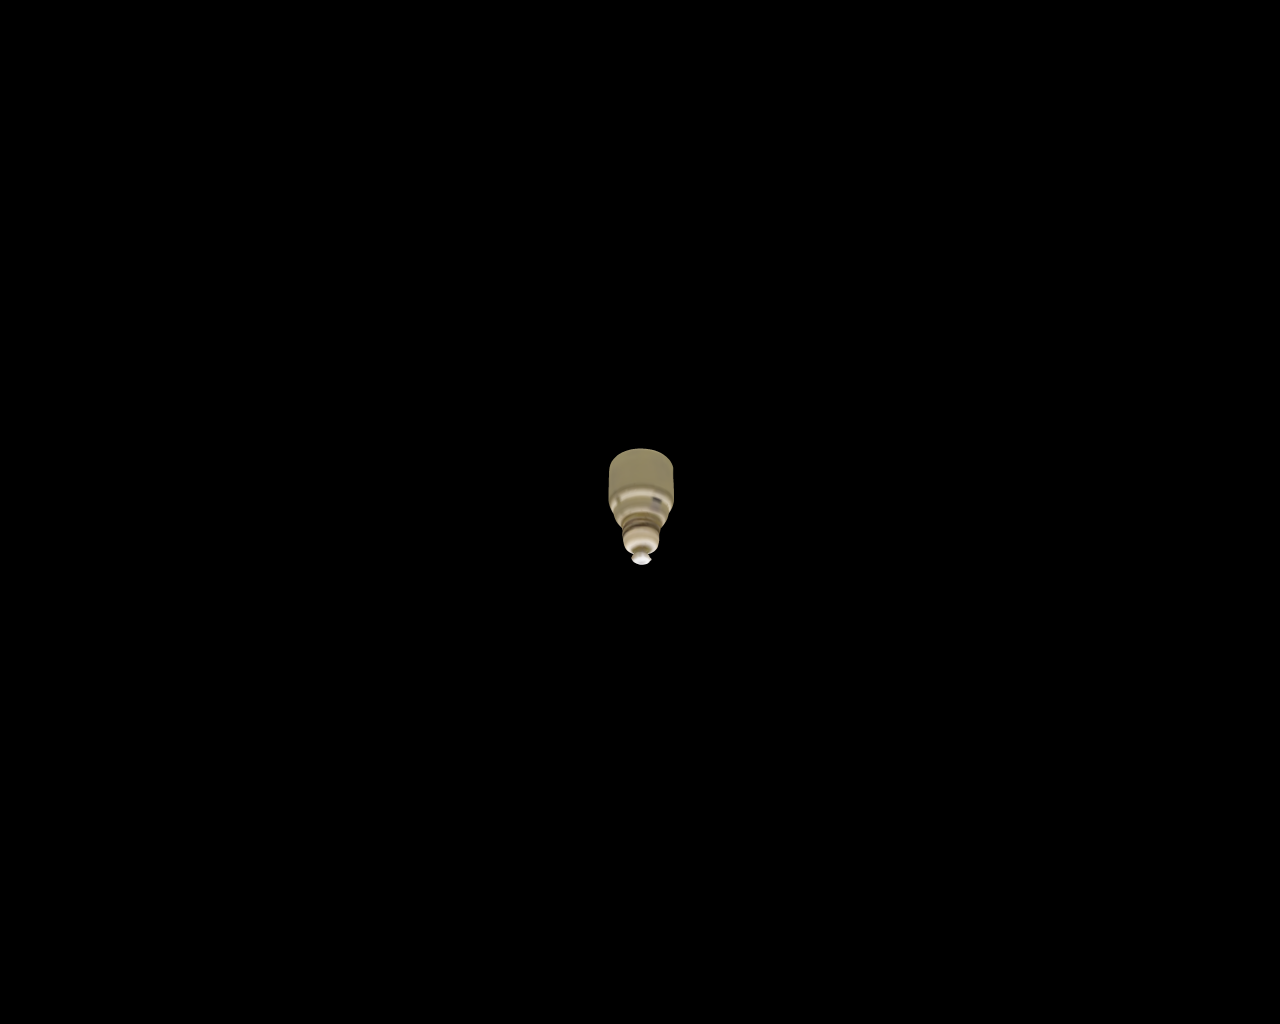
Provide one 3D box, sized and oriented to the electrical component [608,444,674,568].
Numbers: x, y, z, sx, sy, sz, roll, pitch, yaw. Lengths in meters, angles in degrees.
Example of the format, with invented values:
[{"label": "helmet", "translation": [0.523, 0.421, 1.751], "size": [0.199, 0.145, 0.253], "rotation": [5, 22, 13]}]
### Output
[{"label": "electrical component", "translation": [0.001, -0.003, 0.650], "size": [0.040, 0.078, 0.040], "rotation": [0, -34, 0]}]
